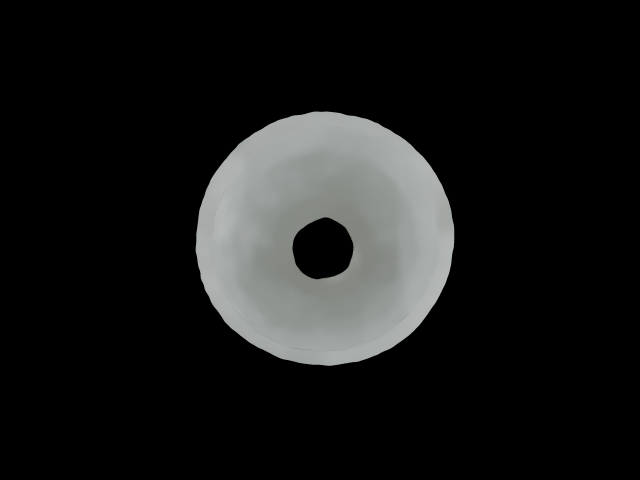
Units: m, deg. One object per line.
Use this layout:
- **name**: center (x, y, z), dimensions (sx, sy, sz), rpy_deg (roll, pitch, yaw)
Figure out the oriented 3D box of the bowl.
- **bowl**: center (0.004, 0.001, 0.400), dimensions (0.167, 0.075, 0.167), rpy_deg (0, 81, 0)
